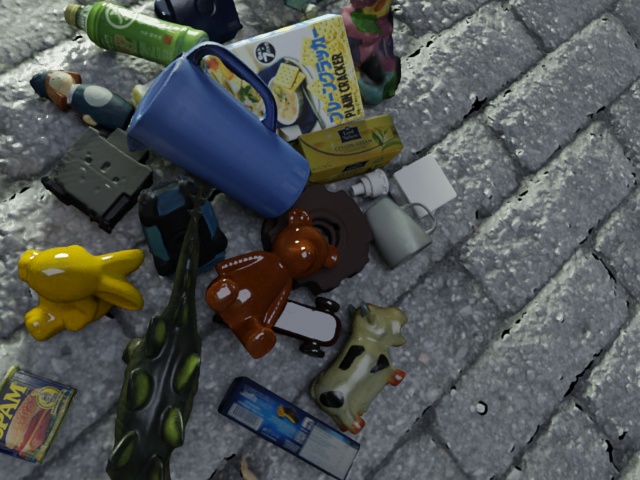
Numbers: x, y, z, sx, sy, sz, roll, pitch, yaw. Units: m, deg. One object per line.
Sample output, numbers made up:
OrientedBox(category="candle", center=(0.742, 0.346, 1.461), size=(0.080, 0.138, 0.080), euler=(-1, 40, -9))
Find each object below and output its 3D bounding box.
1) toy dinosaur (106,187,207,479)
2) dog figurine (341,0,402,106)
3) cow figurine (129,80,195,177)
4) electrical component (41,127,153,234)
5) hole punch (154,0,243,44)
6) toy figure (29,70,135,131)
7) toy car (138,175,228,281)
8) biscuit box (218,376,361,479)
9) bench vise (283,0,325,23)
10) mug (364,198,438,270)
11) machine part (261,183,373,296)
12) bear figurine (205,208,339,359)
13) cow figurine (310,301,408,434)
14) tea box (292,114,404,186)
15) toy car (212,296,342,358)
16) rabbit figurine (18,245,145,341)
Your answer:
OrientedBox(category="toy dinosaur", center=(-0.197, 0.172, 0.676), size=(0.105, 0.198, 0.471), euler=(9, 75, -18))
OrientedBox(category="dog figurine", center=(0.091, -0.347, 0.891), size=(0.108, 0.219, 0.191), euler=(-26, 84, -18))
OrientedBox(category="cow figurine", center=(-0.209, -0.179, 0.835), size=(0.098, 0.068, 0.167), euler=(-39, 91, -28))
OrientedBox(category="electrical component", center=(-0.313, -0.096, 0.784), size=(0.115, 0.058, 0.134), euler=(35, 69, -8))
OrientedBox(category="hole punch", center=(-0.198, -0.378, 0.879), size=(0.142, 0.092, 0.115), euler=(-32, 91, -25))
OrientedBox(category="toy figure", center=(-0.357, -0.214, 0.803), size=(0.154, 0.057, 0.064), euler=(24, 32, -9))
OrientedBox(category="toy car", center=(-0.207, -0.027, 0.771), size=(0.109, 0.161, 0.103), euler=(-27, 41, -14))
OrientedBox(category="biscuit box", center=(-0.046, 0.268, 0.770), size=(0.202, 0.063, 0.059), euler=(33, 70, -7))
OrientedBox(category="bench vise", center=(-0.051, -0.466, 0.918), size=(0.223, 0.129, 0.241), euler=(14, 52, -33))
OrientedBox(category="mug", center=(0.130, -0.022, 0.884), size=(0.109, 0.081, 0.107), euler=(-40, 80, 15))
OrientedBox(category="machine part", center=(-0.002, -0.003, 0.859), size=(0.179, 0.056, 0.179), euler=(4, 75, -18))
OrientedBox(category="bear figurine", center=(-0.056, 0.049, 0.738), size=(0.196, 0.132, 0.120), euler=(-36, 105, -11))
OrientedBox(category="cow figurine", center=(0.063, 0.180, 0.819), size=(0.127, 0.085, 0.195), euler=(45, 72, -4))
OrientedBox(category="tea box", center=(0.038, -0.142, 0.885), size=(0.170, 0.098, 0.068), euler=(-17, 83, -19))
OrientedBox(category="toy car", center=(-0.066, 0.110, 0.806), size=(0.202, 0.053, 0.089), euler=(17, 74, 0))
OrientedBox(category="rabbit figurine", center=(-0.309, 0.060, 0.684), size=(0.162, 0.173, 0.122), euler=(1, 72, -13))
